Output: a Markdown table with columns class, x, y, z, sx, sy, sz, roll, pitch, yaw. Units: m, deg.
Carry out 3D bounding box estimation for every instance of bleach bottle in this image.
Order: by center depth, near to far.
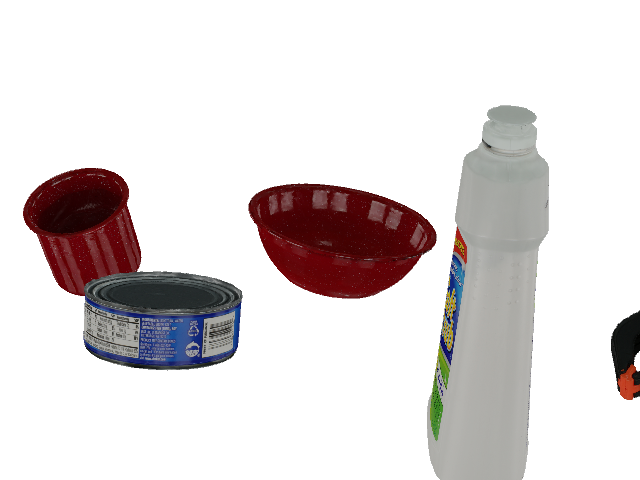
| class | x | y | z | sx | sy | sz | roll | pitch | yaw |
| --- | --- | --- | --- | --- | --- | --- | --- | --- | --- |
| bleach bottle | 0.108 | 0.033 | 0.676 | 0.068 | 0.251 | 0.102 | 2 | 29 | 3 |

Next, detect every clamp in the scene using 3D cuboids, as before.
| class | x | y | z | sx | sy | sz | roll | pitch | yaw |
| --- | --- | --- | --- | --- | --- | --- | --- | --- | --- |
| clamp | 0.309 | 0.074 | 0.965 | 0.171 | 0.039 | 0.120 | -33 | 37 | -26 |

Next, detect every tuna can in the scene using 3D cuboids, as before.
| class | x | y | z | sx | sy | sz | roll | pitch | yaw |
| --- | --- | --- | --- | --- | --- | --- | --- | --- | --- |
| tuna can | -0.086 | 0.043 | 0.584 | 0.086 | 0.034 | 0.086 | 4 | 11 | -1 |

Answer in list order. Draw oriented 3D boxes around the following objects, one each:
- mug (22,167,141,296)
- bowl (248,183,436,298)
| class | x | y | z | sx | sy | sz | roll | pitch | yaw |
| --- | --- | --- | --- | --- | --- | --- | --- | --- | --- |
| mug | -0.209 | -0.013 | 0.960 | 0.093 | 0.081 | 0.117 | -9 | 42 | 0 |
| bowl | 0.015 | 0.005 | 0.909 | 0.162 | 0.055 | 0.162 | 8 | 22 | -3 |
